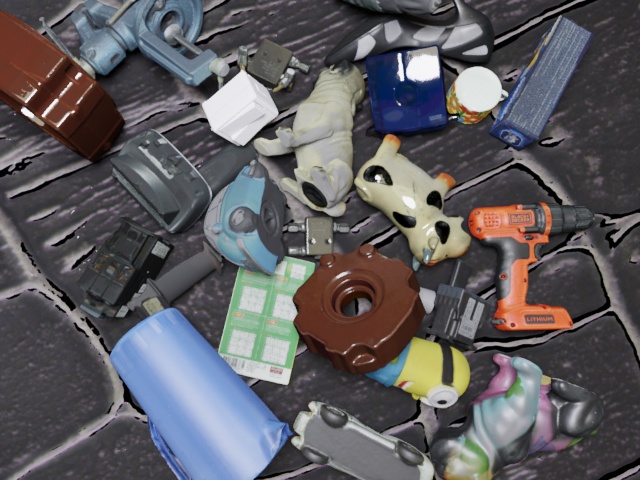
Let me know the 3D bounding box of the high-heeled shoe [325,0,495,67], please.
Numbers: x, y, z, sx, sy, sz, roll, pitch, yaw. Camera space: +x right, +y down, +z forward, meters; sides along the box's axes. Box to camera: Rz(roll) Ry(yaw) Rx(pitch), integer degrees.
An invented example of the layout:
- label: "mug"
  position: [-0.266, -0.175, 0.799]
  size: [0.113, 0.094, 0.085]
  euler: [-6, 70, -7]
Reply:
- label: "high-heeled shoe"
  position: [0.143, -0.292, 0.837]
  size: [0.249, 0.086, 0.145]
  euler: [-27, 117, 12]

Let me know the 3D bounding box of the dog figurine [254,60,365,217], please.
- label: "dog figurine"
  position: [0.026, -0.150, 0.788]
  size: [0.190, 0.121, 0.172]
  euler: [-45, 120, -25]

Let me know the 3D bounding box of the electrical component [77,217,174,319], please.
- label: "electrical component"
  position: [-0.265, 0.043, 0.727]
  size: [0.058, 0.115, 0.134]
  euler: [29, 79, 4]

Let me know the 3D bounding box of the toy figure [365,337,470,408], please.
- label: "toy figure"
  position: [0.120, 0.167, 0.747]
  size: [0.180, 0.082, 0.089]
  euler: [26, 83, 3]

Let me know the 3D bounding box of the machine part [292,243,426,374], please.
- label: "machine part"
  position: [0.049, 0.088, 0.719]
  size: [0.179, 0.056, 0.179]
  euler: [-11, 47, 12]

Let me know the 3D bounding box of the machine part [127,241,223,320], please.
- label: "machine part"
  position: [-0.199, 0.062, 0.754]
  size: [0.139, 0.084, 0.039]
  euler: [-39, 61, -16]

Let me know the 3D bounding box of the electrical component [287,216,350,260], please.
- label: "electrical component"
  position: [-0.002, -0.002, 0.793]
  size: [0.094, 0.021, 0.063]
  euler: [-1, 82, -8]

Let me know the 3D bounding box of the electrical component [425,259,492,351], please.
- label: "electrical component"
  position: [0.203, 0.091, 0.765]
  size: [0.074, 0.048, 0.119]
  euler: [30, 79, -35]

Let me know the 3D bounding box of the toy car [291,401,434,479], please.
- label: "toy car"
  position: [0.057, 0.291, 0.738]
  size: [0.202, 0.056, 0.073]
  euler: [26, 87, 2]

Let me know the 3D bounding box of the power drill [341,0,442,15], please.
- label: "power drill"
  position: [0.126, -0.415, 0.800]
  size: [0.232, 0.085, 0.207]
  euler: [26, 73, 35]

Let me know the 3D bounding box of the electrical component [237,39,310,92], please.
- label: "electrical component"
  position: [-0.076, -0.264, 0.817]
  size: [0.102, 0.045, 0.078]
  euler: [32, 83, 2]

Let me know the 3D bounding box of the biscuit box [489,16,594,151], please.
- label: "biscuit box"
  position: [0.339, -0.239, 0.828]
  size: [0.063, 0.059, 0.202]
  euler: [31, 81, 0]

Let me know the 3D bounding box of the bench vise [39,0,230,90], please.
- label: "bench vise"
  position: [-0.236, -0.283, 0.767]
  size: [0.241, 0.128, 0.223]
  euler: [37, 66, 18]

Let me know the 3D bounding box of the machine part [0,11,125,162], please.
- label: "machine part"
  position: [-0.374, -0.206, 0.714]
  size: [0.201, 0.201, 0.087]
  euler: [36, 79, 3]

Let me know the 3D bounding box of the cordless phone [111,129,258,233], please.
- label: "cordless phone"
  position: [-0.193, -0.114, 0.783]
  size: [0.146, 0.088, 0.184]
  euler: [46, 71, 4]

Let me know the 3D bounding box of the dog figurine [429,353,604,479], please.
- label: "dog figurine"
  position: [0.258, 0.274, 0.728]
  size: [0.191, 0.108, 0.219]
  euler: [27, 86, -2]

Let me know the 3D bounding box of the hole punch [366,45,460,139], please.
- label: "hole punch"
  position: [0.128, -0.216, 0.786]
  size: [0.142, 0.092, 0.115]
  euler: [-6, 83, 13]

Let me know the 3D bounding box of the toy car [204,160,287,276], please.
- label: "toy car"
  position: [-0.110, -0.028, 0.750]
  size: [0.103, 0.109, 0.162]
  euler: [-11, 56, 19]

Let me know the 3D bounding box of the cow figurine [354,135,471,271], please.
- label: "cow figurine"
  position: [0.135, -0.044, 0.777]
  size: [0.195, 0.085, 0.127]
  euler: [38, 75, 0]
